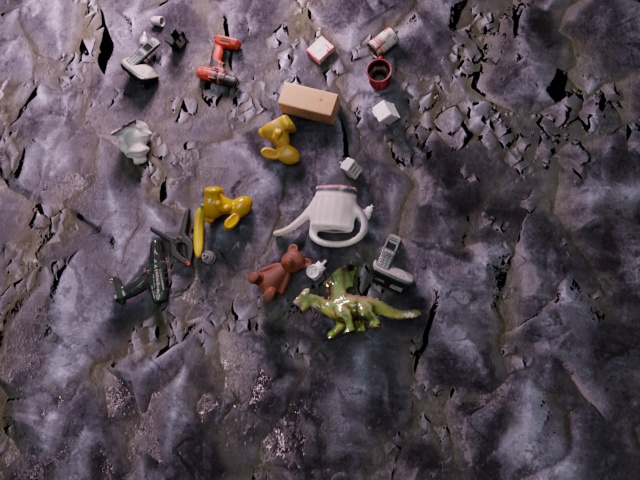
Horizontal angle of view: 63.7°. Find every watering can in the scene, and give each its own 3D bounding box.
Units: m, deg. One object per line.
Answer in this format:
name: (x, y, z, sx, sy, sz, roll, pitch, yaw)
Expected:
watering can: (0.006, -0.091, 1.810, 0.348, 0.103, 0.226, 5, 79, 19)

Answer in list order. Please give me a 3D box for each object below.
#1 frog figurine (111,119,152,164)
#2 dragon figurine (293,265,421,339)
frog figurine: (-0.708, -0.378, 1.988, 0.138, 0.124, 0.157, -33, 113, -7)
dragon figurine: (0.115, 0.194, 1.739, 0.411, 0.120, 0.246, -12, 70, -8)
